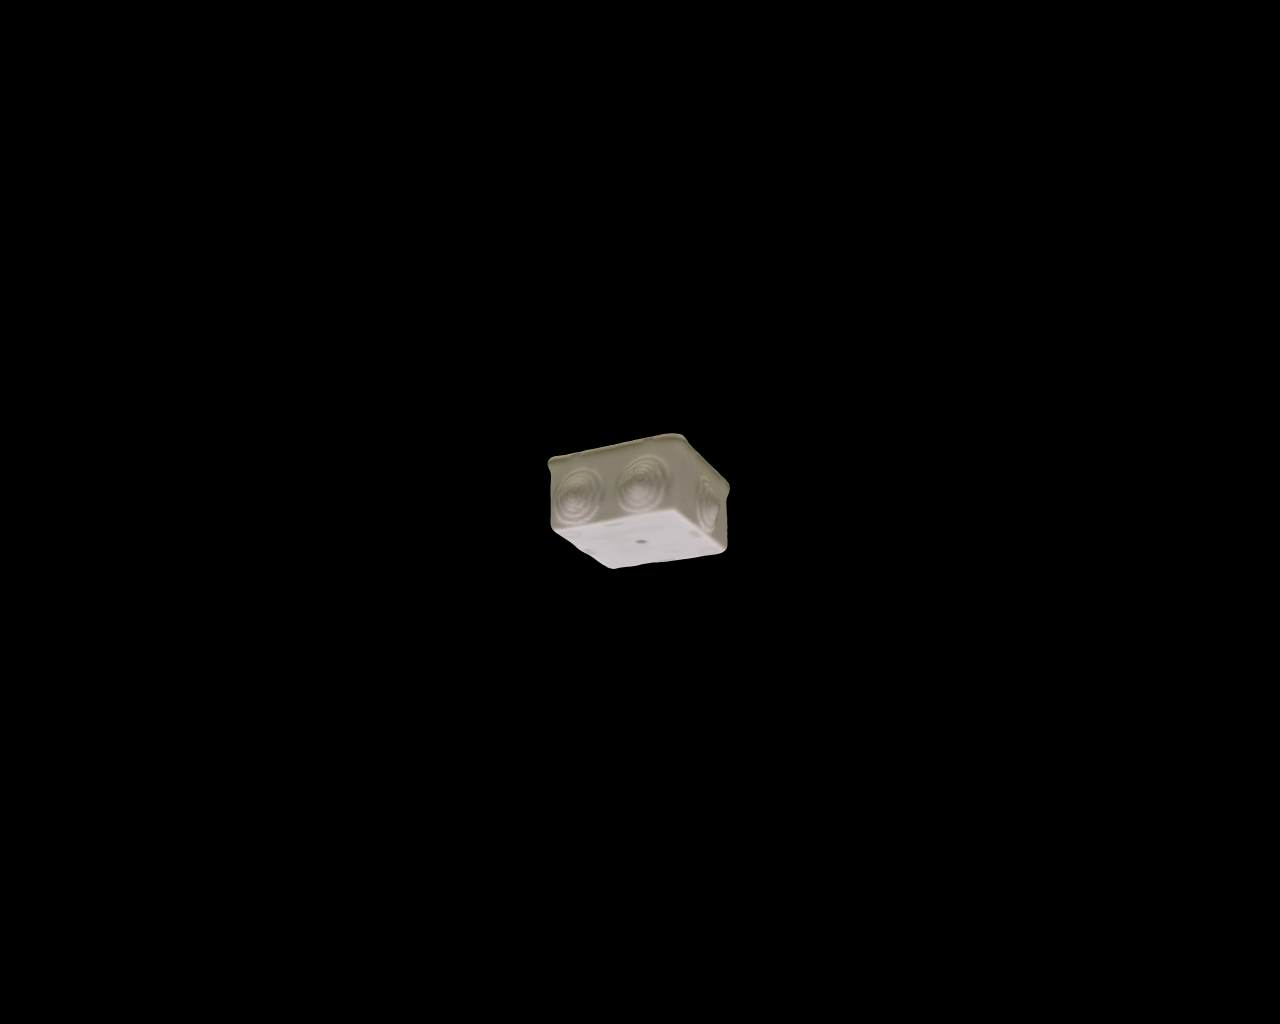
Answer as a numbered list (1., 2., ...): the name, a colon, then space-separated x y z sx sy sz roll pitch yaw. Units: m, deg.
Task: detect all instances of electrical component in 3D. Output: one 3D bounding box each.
1. electrical component: 0.001 -0.003 0.650 0.100 0.048 0.099 -9 -23 22
